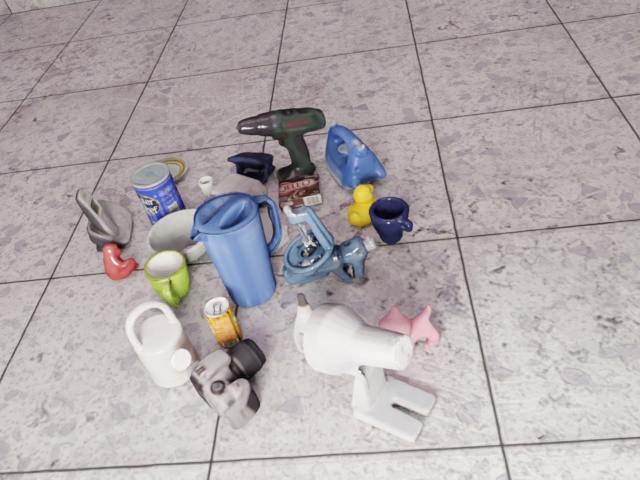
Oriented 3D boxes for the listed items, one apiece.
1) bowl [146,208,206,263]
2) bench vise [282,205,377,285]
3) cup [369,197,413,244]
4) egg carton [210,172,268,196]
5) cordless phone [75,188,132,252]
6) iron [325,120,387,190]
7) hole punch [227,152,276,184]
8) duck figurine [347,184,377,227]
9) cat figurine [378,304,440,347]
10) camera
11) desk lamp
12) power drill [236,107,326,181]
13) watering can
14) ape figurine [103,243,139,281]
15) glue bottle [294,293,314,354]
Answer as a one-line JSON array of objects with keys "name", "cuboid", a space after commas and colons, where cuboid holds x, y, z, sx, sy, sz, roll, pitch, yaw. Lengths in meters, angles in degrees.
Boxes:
[{"name": "bowl", "cuboid": [-0.329, 0.004, 1.392, 0.167, 0.075, 0.167, -6, 43, 6]}, {"name": "bench vise", "cuboid": [0.007, -0.003, 1.215, 0.207, 0.220, 0.121, -20, 43, -8]}, {"name": "cup", "cuboid": [0.169, -0.032, 1.300, 0.092, 0.095, 0.117, -35, 47, -22]}, {"name": "egg carton", "cuboid": [-0.213, -0.117, 1.497, 0.149, 0.069, 0.107, 19, 51, 29]}, {"name": "cordless phone", "cuboid": [-0.551, -0.075, 1.445, 0.094, 0.185, 0.147, -15, 43, -2]}, {"name": "iron", "cuboid": [0.068, -0.244, 1.512, 0.119, 0.142, 0.257, -25, 44, -13]}, {"name": "hole punch", "cuboid": [-0.189, -0.214, 1.578, 0.108, 0.091, 0.101, 7, 46, 20]}, {"name": "duck figurine", "cuboid": [0.102, -0.091, 1.385, 0.077, 0.086, 0.105, 15, 50, 27]}, {"name": "cat figurine", "cuboid": [0.161, 0.164, 1.079, 0.128, 0.118, 0.067, -25, 44, -14]}, {"name": "camera", "cuboid": [-0.162, 0.252, 1.074, 0.137, 0.101, 0.142, -38, 49, -25]}, {"name": "desk lamp", "cuboid": [0.086, 0.214, 0.974, 0.202, 0.214, 0.118, 16, 50, 27]}, {"name": "power drill", "cuboid": [-0.089, -0.254, 1.510, 0.230, 0.209, 0.075, -21, 43, -9]}, {"name": "watering can", "cuboid": [-0.302, 0.193, 1.099, 0.172, 0.194, 0.101, 12, 48, 24]}, {"name": "ape figurine", "cuboid": [-0.488, 0.046, 1.372, 0.077, 0.092, 0.076, 29, 57, 36]}, {"name": "glue bottle", "cuboid": [-0.020, 0.160, 1.084, 0.078, 0.173, 0.037, 14, 49, 26]}]
